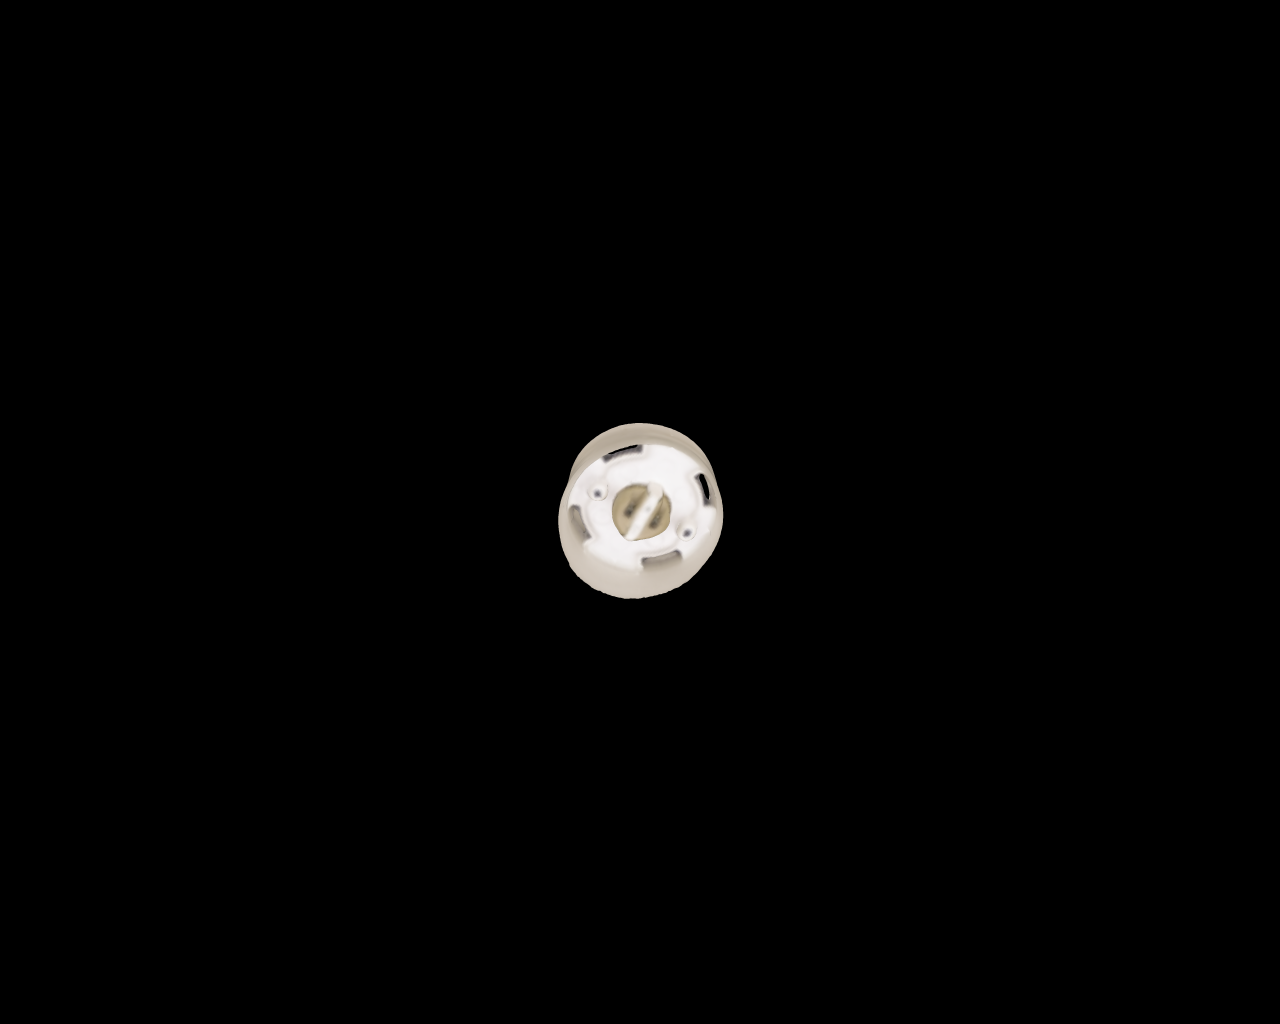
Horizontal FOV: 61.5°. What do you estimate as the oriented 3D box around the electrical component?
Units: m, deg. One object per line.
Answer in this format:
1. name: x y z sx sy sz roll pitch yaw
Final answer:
1. electrical component: 0.001 -0.003 0.650 0.099 0.099 0.064 0 32 0
